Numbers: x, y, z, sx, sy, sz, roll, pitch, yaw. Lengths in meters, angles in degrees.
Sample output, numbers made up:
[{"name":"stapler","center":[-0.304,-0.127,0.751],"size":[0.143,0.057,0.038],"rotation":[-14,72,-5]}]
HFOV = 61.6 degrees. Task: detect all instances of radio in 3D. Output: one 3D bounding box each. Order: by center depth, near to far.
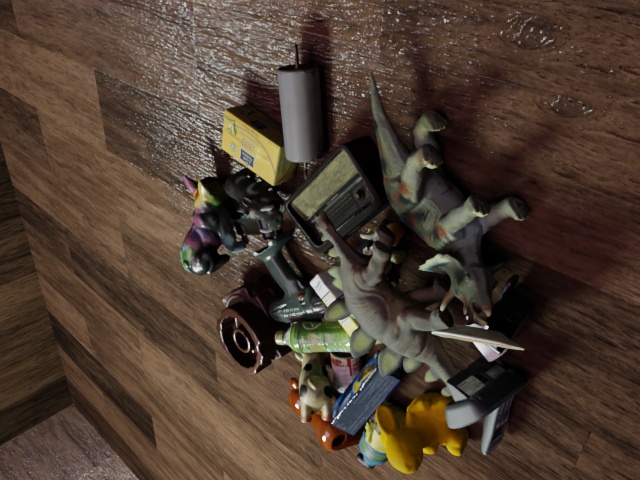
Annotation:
[{"name":"radio","center":[0.038,-0.077,1.008],"size":[0.131,0.073,0.229],"rotation":[57,140,6]}]

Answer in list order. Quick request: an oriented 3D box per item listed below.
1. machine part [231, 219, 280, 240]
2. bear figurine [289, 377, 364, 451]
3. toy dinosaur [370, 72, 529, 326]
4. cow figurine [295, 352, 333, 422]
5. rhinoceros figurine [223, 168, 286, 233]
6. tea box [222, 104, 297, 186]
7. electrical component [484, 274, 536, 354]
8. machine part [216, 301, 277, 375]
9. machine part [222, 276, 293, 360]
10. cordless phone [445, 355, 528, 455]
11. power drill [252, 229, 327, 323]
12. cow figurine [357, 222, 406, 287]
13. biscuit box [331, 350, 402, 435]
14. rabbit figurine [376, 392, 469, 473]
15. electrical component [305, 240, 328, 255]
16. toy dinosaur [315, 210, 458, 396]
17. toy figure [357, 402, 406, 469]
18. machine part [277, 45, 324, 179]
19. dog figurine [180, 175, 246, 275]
[{"name":"machine part","center":[-0.150,-0.035,1.258],"size":[0.139,0.039,0.084],"rotation":[-2,115,45]},{"name":"bear figurine","center":[0.011,0.412,1.304],"size":[0.196,0.132,0.120],"rotation":[41,138,49]},{"name":"toy dinosaur","center":[0.174,-0.061,0.851],"size":[0.405,0.131,0.192],"rotation":[56,139,16]},{"name":"cow figurine","center":[-0.014,0.313,1.220],"size":[0.195,0.085,0.127],"rotation":[-109,20,-80]},{"name":"rhinoceros figurine","center":[-0.136,-0.089,1.157],"size":[0.191,0.112,0.073],"rotation":[41,134,35]},{"name":"tea box","center":[-0.124,-0.199,1.114],"size":[0.170,0.068,0.098],"rotation":[35,133,27]},{"name":"electrical component","center":[0.300,0.113,0.844],"size":[0.048,0.075,0.119],"rotation":[36,130,28]},{"name":"machine part","center":[-0.177,0.234,1.292],"size":[0.180,0.056,0.179],"rotation":[23,126,37]},{"name":"machine part","center":[-0.150,0.204,1.355],"size":[0.201,0.087,0.201],"rotation":[-26,91,48]},{"name":"cordless phone","center":[0.275,0.307,0.919],"size":[0.089,0.146,0.184],"rotation":[27,127,44]},{"name":"power drill","center":[-0.048,0.083,1.194],"size":[0.232,0.086,0.207],"rotation":[-28,97,42]},{"name":"cow figurine","center":[0.104,0.024,1.006],"size":[0.098,0.068,0.167],"rotation":[39,134,33]},{"name":"biscuit box","center":[0.095,0.325,1.134],"size":[0.063,0.059,0.202],"rotation":[28,119,-7]},{"name":"rabbit figurine","center":[0.181,0.369,1.035],"size":[0.163,0.173,0.121],"rotation":[8,121,39]},{"name":"electrical component","center":[-0.002,-0.003,1.129],"size":[0.094,0.021,0.063],"rotation":[16,123,50]},{"name":"toy dinosaur","center":[0.138,0.139,0.939],"size":[0.471,0.105,0.198],"rotation":[49,124,-1]},{"name":"toy figure","center":[0.141,0.434,1.187],"size":[0.089,0.082,0.180],"rotation":[22,121,13]},{"name":"machine part","center":[-0.034,-0.233,0.994],"size":[0.079,0.079,0.242],"rotation":[19,125,39]},{"name":"dog figurine","center":[-0.282,-0.047,1.290],"size":[0.109,0.191,0.219],"rotation":[22,142,45]}]
